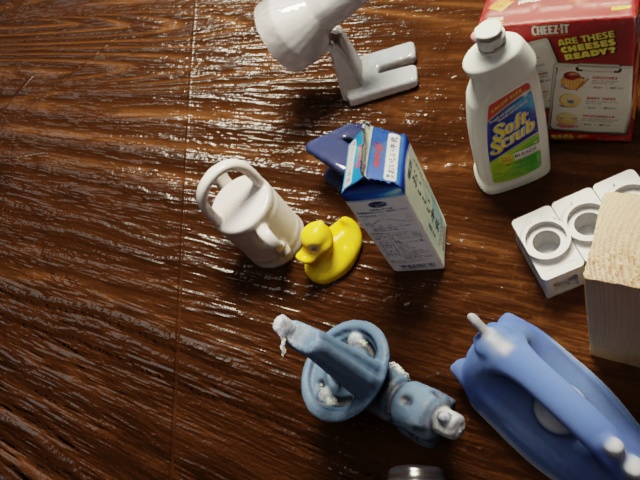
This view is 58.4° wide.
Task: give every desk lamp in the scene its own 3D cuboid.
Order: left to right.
[{"bbox_3d":[0.029,-0.322,0.909,0.202,0.214,0.118,-13,57,20],"label":"desk lamp"}]

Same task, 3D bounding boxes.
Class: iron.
[{"bbox_3d":[0.240,0.169,0.556,0.119,0.142,0.257,-44,52,-3],"label":"iron"}]

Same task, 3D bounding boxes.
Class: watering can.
[{"bbox_3d":[-0.112,-0.047,0.830,0.172,0.195,0.101,20,73,34],"label":"watering can"}]

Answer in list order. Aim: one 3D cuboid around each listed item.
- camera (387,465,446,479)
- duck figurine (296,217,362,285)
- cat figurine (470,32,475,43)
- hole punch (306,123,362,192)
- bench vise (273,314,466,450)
[{"bbox_3d":[0.112,0.298,0.570,0.143,0.101,0.137,-10,58,21],"label":"camera"},{"bbox_3d":[0.007,0.003,0.808,0.077,0.086,0.104,35,81,37],"label":"duck figurine"},{"bbox_3d":[0.284,-0.274,0.812,0.127,0.118,0.067,29,78,36],"label":"cat figurine"},{"bbox_3d":[0.048,-0.131,0.864,0.101,0.091,0.108,-47,52,-5],"label":"hole punch"},{"bbox_3d":[0.053,0.139,0.619,0.206,0.220,0.121,1,62,27],"label":"bench vise"}]
